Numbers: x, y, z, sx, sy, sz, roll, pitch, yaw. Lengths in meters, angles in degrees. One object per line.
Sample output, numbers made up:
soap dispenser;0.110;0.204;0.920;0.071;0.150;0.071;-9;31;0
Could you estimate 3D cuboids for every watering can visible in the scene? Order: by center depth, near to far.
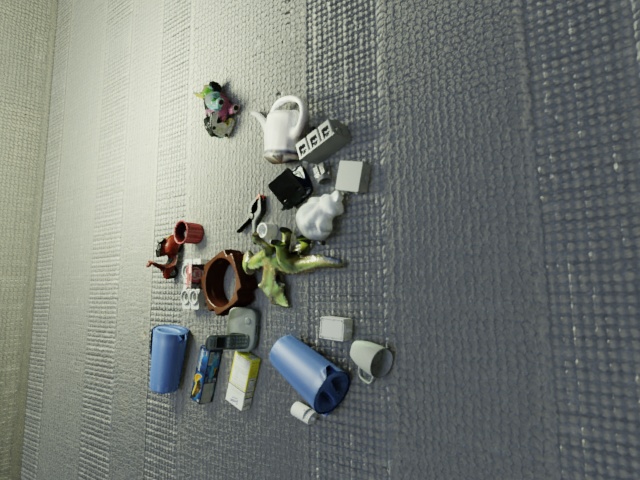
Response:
watering can;-0.146;-0.363;1.726;0.348;0.104;0.225;4;87;54

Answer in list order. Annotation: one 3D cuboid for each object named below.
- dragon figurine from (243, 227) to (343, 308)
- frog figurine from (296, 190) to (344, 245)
dragon figurine;-0.109;0.101;1.637;0.414;0.123;0.238;24;118;35
frog figurine;0.005;-0.077;1.532;0.156;0.122;0.141;-51;34;38
